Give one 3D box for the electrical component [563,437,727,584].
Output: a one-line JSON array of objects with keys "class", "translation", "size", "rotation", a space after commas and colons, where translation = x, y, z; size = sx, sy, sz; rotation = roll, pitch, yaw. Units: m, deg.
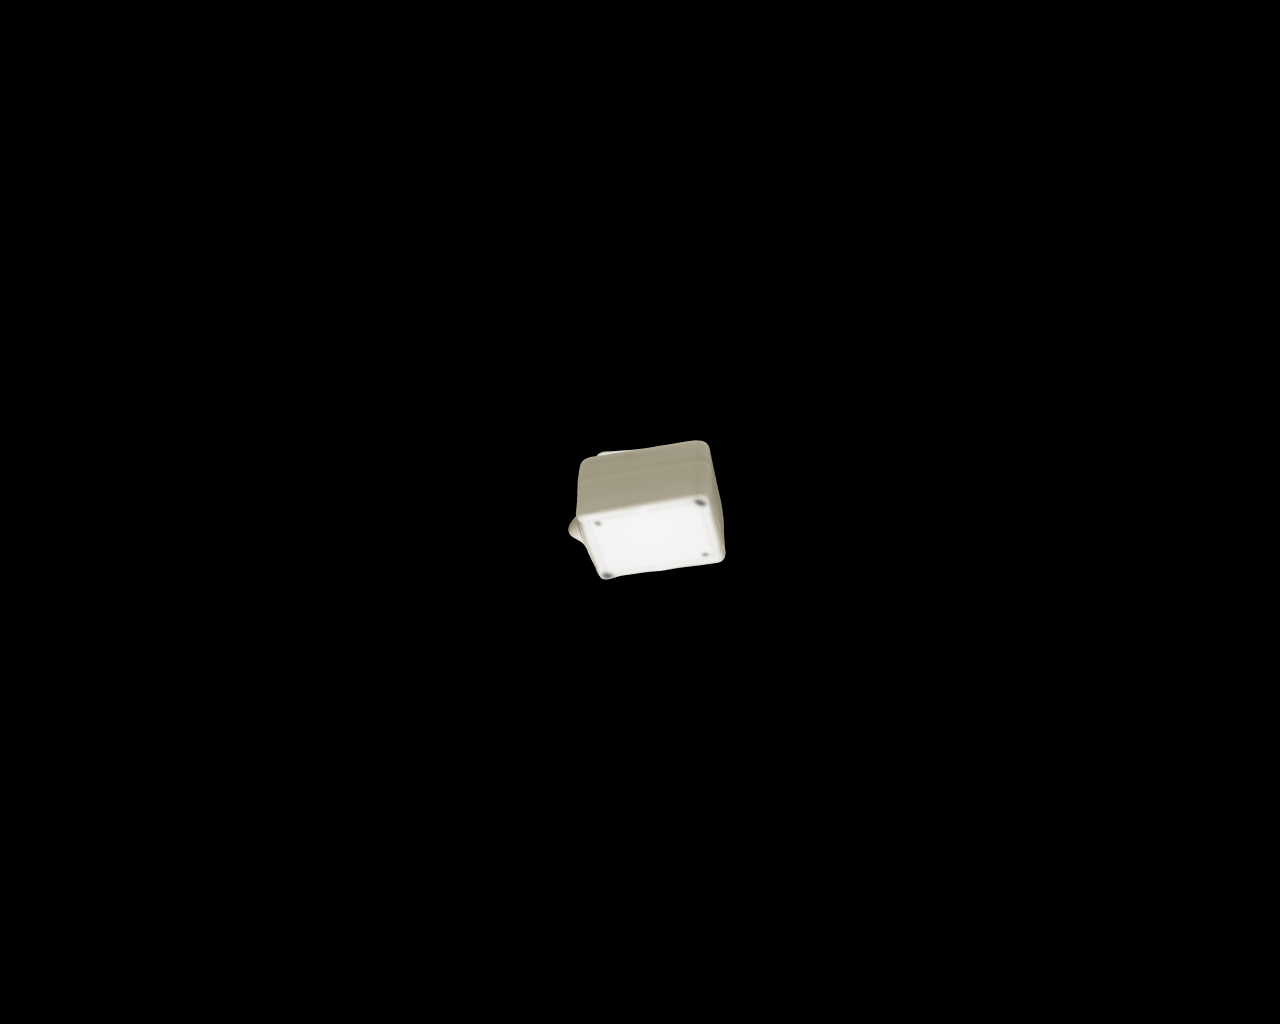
[{"class": "electrical component", "translation": [0.001, -0.003, 0.650], "size": [0.096, 0.061, 0.061], "rotation": [-9, 44, 9]}]
